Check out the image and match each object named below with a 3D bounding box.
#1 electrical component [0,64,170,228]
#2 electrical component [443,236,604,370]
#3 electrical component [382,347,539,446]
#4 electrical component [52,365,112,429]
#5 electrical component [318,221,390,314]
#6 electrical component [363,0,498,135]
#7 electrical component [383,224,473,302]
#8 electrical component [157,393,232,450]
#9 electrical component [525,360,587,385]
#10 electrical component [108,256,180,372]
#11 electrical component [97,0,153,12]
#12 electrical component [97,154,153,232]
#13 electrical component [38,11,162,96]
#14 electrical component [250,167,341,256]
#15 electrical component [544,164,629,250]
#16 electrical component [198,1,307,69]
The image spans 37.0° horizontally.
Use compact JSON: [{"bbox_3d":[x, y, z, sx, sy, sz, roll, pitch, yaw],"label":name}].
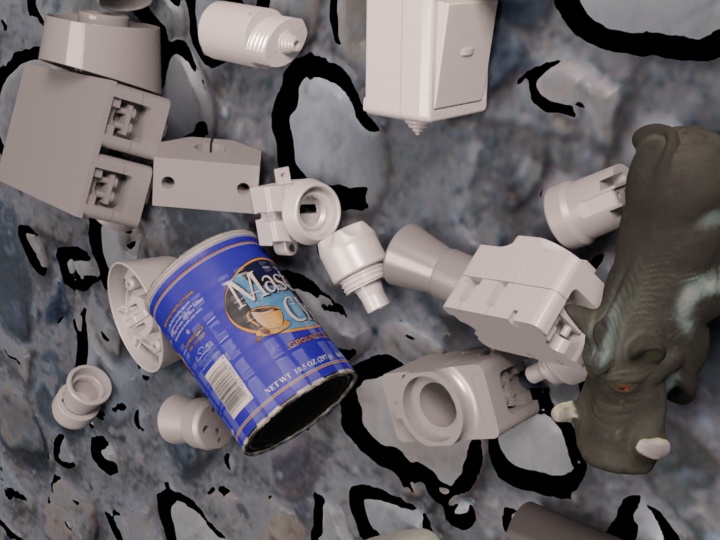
[{"bbox_3d":[-0.230,-0.105,0.893,0.186,0.060,0.105,20,96,51],"label":"electrical component"},{"bbox_3d":[0.104,0.017,0.646,0.050,0.055,0.089,40,164,-29],"label":"electrical component"},{"bbox_3d":[0.064,0.084,0.721,0.089,0.056,0.050,-11,95,44],"label":"electrical component"},{"bbox_3d":[-0.274,0.126,1.057,0.045,0.045,0.055,55,133,16],"label":"electrical component"},{"bbox_3d":[0.000,0.000,0.763,0.043,0.043,0.062,-32,83,44],"label":"electrical component"},{"bbox_3d":[0.045,-0.130,0.667,0.061,0.062,0.096,16,114,39],"label":"electrical component"},{"bbox_3d":[0.054,0.001,0.715,0.065,0.044,0.044,25,119,30],"label":"electrical component"},{"bbox_3d":[-0.142,0.132,0.936,0.055,0.045,0.045,1,103,43],"label":"electrical component"},{"bbox_3d":[0.128,0.055,0.667,0.061,0.035,0.035,-34,79,45],"label":"electrical component"},{"bbox_3d":[-0.179,0.036,0.926,0.099,0.064,0.099,15,112,39],"label":"electrical component"},{"bbox_3d":[-0.174,-0.251,0.842,0.079,0.043,0.077,-11,82,26],"label":"electrical component"},{"bbox_3d":[-0.201,-0.070,0.930,0.044,0.044,0.065,51,127,19],"label":"electrical component"},{"bbox_3d":[-0.207,-0.174,0.867,0.099,0.099,0.064,20,109,38],"label":"electrical component"},{"bbox_3d":[-0.047,-0.043,0.792,0.055,0.048,0.066,3,105,50],"label":"electrical component"},{"bbox_3d":[0.137,-0.038,0.626,0.046,0.040,0.040,-24,86,38],"label":"electrical component"},{"bbox_3d":[-0.074,-0.168,0.778,0.081,0.043,0.043,19,116,38],"label":"electrical component"}]
